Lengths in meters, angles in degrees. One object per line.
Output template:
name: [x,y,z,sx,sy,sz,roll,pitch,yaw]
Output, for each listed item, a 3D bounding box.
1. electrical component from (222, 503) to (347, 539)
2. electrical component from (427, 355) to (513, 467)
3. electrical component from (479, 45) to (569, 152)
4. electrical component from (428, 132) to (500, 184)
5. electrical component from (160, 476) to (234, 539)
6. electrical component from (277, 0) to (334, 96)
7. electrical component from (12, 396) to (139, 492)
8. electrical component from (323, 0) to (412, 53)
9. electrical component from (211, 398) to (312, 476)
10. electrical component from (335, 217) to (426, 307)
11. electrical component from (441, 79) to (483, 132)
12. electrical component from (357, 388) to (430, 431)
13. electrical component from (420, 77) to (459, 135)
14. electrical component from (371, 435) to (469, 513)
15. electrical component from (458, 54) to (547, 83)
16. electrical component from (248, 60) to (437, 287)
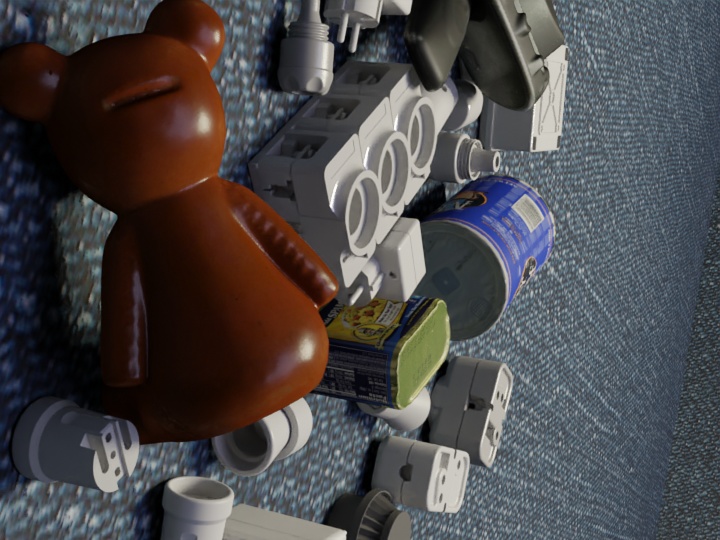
electrical component: [-0.053,0.188,0.656,0.061,0.096,0.061,-9,106,-64]
electrical component: [0.103,0.133,1.022,0.053,0.059,0.095,52,51,-58]
electrical component: [0.164,-0.172,1.065,0.109,0.056,0.108,-16,112,-64]
electrical component: [0.087,-0.094,0.915,0.043,0.062,0.043,8,90,-66]
electrical component: [-0.096,0.147,0.620,0.040,0.040,0.046,-6,108,-65]
electrical component: [-0.033,-0.141,0.673,0.035,0.035,0.061,0,95,-65]
electrical component: [-0.134,0.083,0.508,0.040,0.046,0.040,8,90,-66]
electrical component: [-0.003,-0.183,0.710,0.083,0.047,0.075,21,78,-65]
electrical component: [-0.060,0.100,0.675,0.055,0.045,0.045,-17,113,-64]
electrical component: [0.000,0.000,0.749,0.076,0.066,0.047,-54,143,-46]
electrical component: [0.086,-0.144,0.923,0.078,0.040,0.040,-34,128,-59]
electrical component: [0.024,0.104,0.866,0.065,0.044,0.044,31,69,-59]
electrical component: [0.050,-0.130,0.846,0.081,0.043,0.043,-59,147,-40]
electrical component: [0.049,0.174,0.918,0.095,0.059,0.053,30,70,-64]
electrical component: [0.125,-0.217,0.943,0.079,0.063,0.121,-24,129,-14]
electrical component: [-0.004,-0.068,0.724,0.150,0.062,0.089,-54,144,-45]
